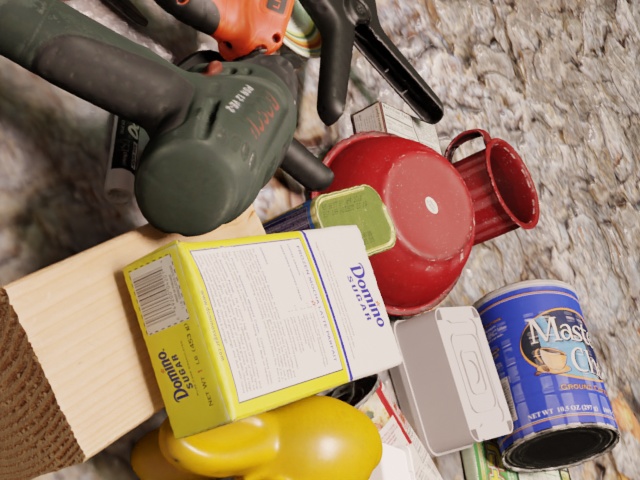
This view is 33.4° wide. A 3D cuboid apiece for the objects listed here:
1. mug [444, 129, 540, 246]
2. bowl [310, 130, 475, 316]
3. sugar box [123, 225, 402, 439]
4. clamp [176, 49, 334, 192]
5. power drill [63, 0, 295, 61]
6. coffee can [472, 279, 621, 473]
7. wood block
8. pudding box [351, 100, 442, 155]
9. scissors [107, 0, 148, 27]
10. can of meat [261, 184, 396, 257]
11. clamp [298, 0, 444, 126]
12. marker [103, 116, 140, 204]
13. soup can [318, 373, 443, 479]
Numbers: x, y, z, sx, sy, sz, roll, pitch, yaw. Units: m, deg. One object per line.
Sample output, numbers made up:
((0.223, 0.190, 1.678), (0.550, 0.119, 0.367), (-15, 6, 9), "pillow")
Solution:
((0.149, -0.051, 1.026), (0.093, 0.082, 0.117), (14, 59, -51), "mug")
((0.074, -0.021, 0.876), (0.161, 0.055, 0.162), (10, 70, -31), "bowl")
((-0.024, 0.044, 0.589), (0.175, 0.048, 0.093), (-4, 74, -60), "sugar box")
((-0.053, -0.091, 0.805), (0.171, 0.039, 0.120), (-7, 68, -50), "clamp")
((-0.099, -0.217, 0.733), (0.187, 0.057, 0.184), (25, 71, -32), "power drill")
((0.194, 0.120, 0.938), (0.102, 0.103, 0.140), (28, 43, -44), "coffee can")
((-0.110, 0.047, 0.589), (0.205, 0.090, 0.091), (-30, 95, -58), "wood block")
((0.077, -0.062, 0.972), (0.089, 0.039, 0.113), (15, 55, -47), "pudding box")
((-0.195, -0.198, 0.694), (0.201, 0.016, 0.096), (50, 37, -22), "scissors")
((-0.005, 0.001, 0.772), (0.101, 0.084, 0.057), (-19, 86, -57), "can of meat")
((0.020, -0.187, 0.928), (0.164, 0.036, 0.210), (-18, 81, -52), "clamp")
((-0.128, -0.078, 0.709), (0.020, 0.020, 0.121), (33, 45, -40), "marker")
((0.037, 0.152, 0.750), (0.102, 0.069, 0.068), (58, 34, -12), "soup can")
